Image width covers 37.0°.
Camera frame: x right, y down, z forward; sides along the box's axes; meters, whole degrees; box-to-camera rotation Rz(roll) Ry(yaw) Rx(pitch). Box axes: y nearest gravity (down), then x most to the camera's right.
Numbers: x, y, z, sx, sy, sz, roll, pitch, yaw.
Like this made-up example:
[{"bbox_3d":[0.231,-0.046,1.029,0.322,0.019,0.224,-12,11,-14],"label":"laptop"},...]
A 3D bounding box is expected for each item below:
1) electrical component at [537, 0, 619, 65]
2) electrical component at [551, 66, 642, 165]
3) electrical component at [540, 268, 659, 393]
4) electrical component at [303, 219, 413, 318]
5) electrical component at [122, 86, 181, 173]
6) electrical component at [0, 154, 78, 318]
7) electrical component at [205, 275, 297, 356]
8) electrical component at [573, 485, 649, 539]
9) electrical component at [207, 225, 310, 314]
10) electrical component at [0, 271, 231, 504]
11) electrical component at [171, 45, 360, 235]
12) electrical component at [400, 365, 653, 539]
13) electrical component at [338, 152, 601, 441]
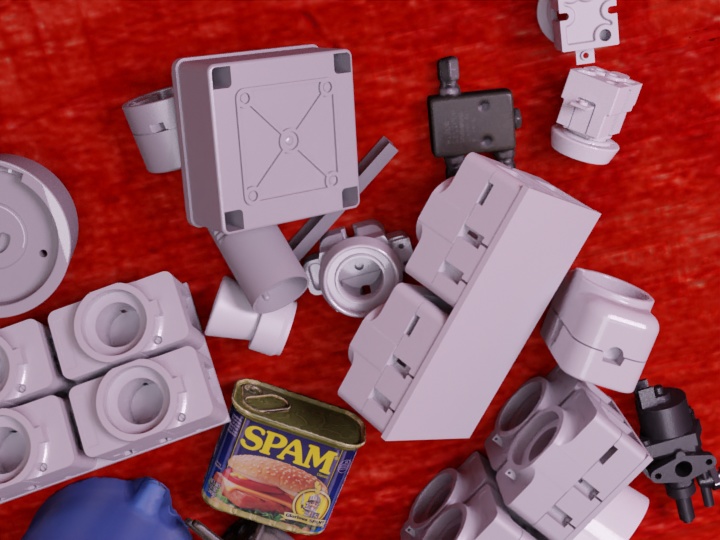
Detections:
[{"bbox_3d":[0.144,-0.170,0.709,0.048,0.055,0.066,-8,106,0],"label":"electrical component"},{"bbox_3d":[0.158,-0.105,0.730,0.048,0.066,0.055,28,116,26],"label":"electrical component"},{"bbox_3d":[0.167,0.037,0.748,0.054,0.095,0.059,17,104,-7],"label":"electrical component"},{"bbox_3d":[0.000,0.000,0.751,0.078,0.057,0.058,-15,106,2],"label":"electrical component"},{"bbox_3d":[-0.125,-0.095,0.721,0.055,0.055,0.047,-15,109,2],"label":"electrical component"},{"bbox_3d":[-0.245,-0.028,0.731,0.108,0.060,0.108,-1,106,-2],"label":"electrical component"},{"bbox_3d":[-0.077,0.033,0.764,0.055,0.045,0.045,19,104,-8],"label":"electrical component"},{"bbox_3d":[0.165,0.194,0.795,0.064,0.099,0.099,38,101,-5],"label":"electrical component"},{"bbox_3d":[-0.073,-0.015,0.741,0.043,0.043,0.081,-35,68,7],"label":"electrical component"},{"bbox_3d":[-0.198,0.082,0.737,0.186,0.060,0.105,-20,76,0],"label":"electrical component"},{"bbox_3d":[-0.060,-0.087,0.700,0.109,0.056,0.108,-14,109,-33],"label":"electrical component"},{"bbox_3d":[0.110,0.161,0.776,0.060,0.105,0.186,39,101,-12],"label":"electrical component"},{"bbox_3d":[0.071,0.021,0.728,0.060,0.105,0.186,37,106,34],"label":"electrical component"}]
